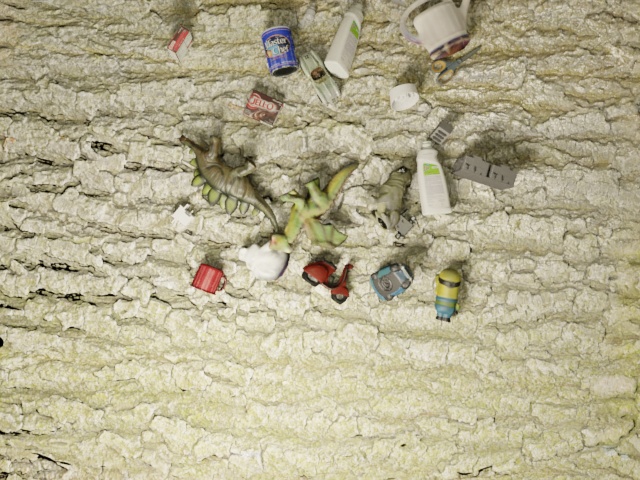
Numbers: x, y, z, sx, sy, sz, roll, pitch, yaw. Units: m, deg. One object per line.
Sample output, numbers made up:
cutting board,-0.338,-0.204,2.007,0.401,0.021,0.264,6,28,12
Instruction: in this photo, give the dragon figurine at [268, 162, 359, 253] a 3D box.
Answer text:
dragon figurine,0.005,-0.085,1.695,0.413,0.121,0.243,-26,90,-18

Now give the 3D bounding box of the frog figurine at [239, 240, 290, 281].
frog figurine,-0.185,0.058,1.687,0.159,0.124,0.136,25,106,-14

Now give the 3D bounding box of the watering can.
watering can,0.447,-0.757,1.770,0.348,0.104,0.224,-26,90,-4
